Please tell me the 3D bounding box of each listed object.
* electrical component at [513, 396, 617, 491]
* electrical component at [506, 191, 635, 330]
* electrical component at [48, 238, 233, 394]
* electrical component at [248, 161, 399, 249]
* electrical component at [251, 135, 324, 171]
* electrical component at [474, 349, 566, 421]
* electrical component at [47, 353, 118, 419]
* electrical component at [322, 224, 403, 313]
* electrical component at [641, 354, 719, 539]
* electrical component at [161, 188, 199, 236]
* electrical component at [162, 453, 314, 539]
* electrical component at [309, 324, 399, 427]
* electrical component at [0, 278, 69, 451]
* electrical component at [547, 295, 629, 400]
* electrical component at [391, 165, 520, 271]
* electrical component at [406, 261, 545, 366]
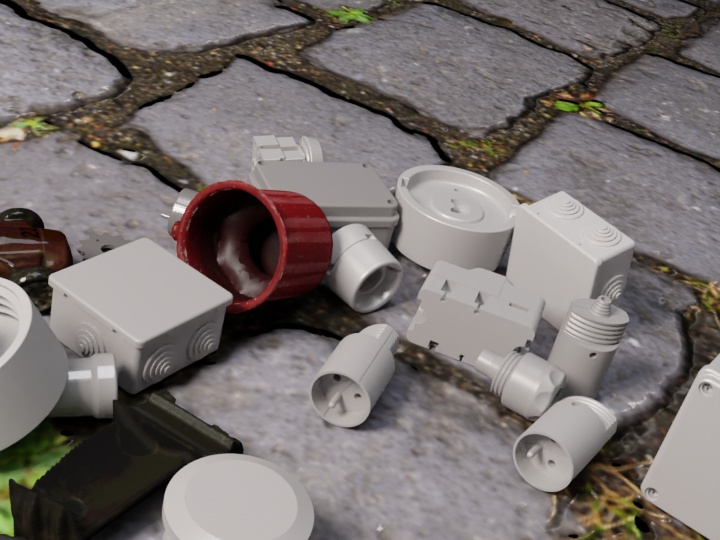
[{"bbox_3d":[0.141,0.111,0.725,0.043,0.043,0.081,31,35,24],"label":"electrical component"},{"bbox_3d":[0.169,-0.004,0.867,0.048,0.099,0.100,-24,47,-28],"label":"electrical component"},{"bbox_3d":[-0.149,0.030,0.724,0.100,0.048,0.100,31,35,24],"label":"electrical component"},{"bbox_3d":[-0.033,-0.047,0.886,0.113,0.057,0.078,-1,35,-24],"label":"electrical component"},{"bbox_3d":[-0.064,-0.094,0.959,0.055,0.048,0.066,-5,36,-17],"label":"electrical component"},{"bbox_3d":[0.112,0.078,0.766,0.062,0.043,0.043,28,34,22],"label":"electrical component"},{"bbox_3d":[-0.173,0.072,0.658,0.046,0.040,0.040,-2,35,-17],"label":"electrical component"},{"bbox_3d":[0.000,0.000,0.830,0.055,0.055,0.047,-14,45,-38],"label":"electrical component"},{"bbox_3d":[0.255,0.124,0.692,0.109,0.108,0.056,31,32,24],"label":"electrical component"},{"bbox_3d":[-0.115,-0.036,0.849,0.078,0.040,0.040,19,32,5],"label":"electrical component"},{"bbox_3d":[-0.068,0.142,0.580,0.080,0.051,0.080,11,32,-7],"label":"electrical component"},{"bbox_3d":[0.000,0.067,0.735,0.043,0.043,0.081,22,32,11],"label":"electrical component"},{"bbox_3d":[-0.229,0.049,0.612,0.108,0.060,0.108,-7,42,6],"label":"electrical component"},{"bbox_3d":[0.166,0.054,0.790,0.043,0.081,0.043,11,32,-7],"label":"electrical component"},{"bbox_3d":[0.077,-0.036,0.912,0.108,0.060,0.108,11,32,-7],"label":"electrical component"},{"bbox_3d":[0.089,0.035,0.815,0.089,0.050,0.055,20,32,9],"label":"electrical component"}]
